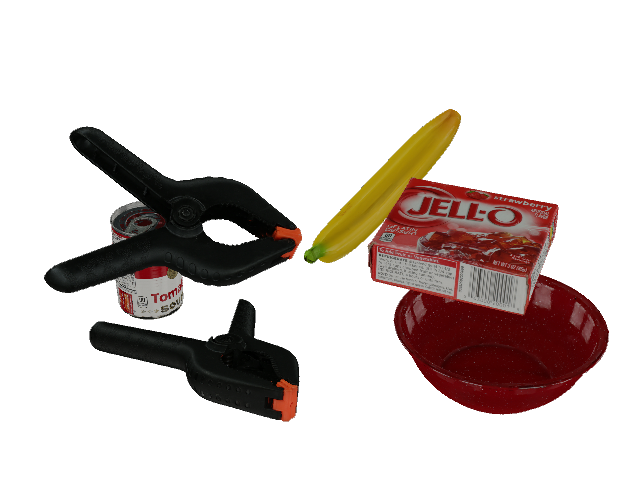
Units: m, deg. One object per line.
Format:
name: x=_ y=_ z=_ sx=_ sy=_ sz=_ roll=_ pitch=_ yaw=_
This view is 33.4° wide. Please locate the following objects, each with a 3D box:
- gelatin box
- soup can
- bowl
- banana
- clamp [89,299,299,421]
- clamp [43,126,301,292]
gelatin box: x=0.080 y=0.000 z=0.591 sx=0.089 sy=0.030 sz=0.073 roll=13 pitch=37 yaw=18
soup can: x=-0.175 y=0.020 z=1.079 sx=0.068 sy=0.102 sz=0.068 roll=1 pitch=31 yaw=-1
bowl: x=0.136 y=0.084 z=0.825 sx=0.162 sy=0.055 sz=0.162 roll=0 pitch=31 yaw=0
banana: x=0.058 y=-0.042 z=0.992 sx=0.037 sy=0.197 sz=0.070 roll=44 pitch=-9 yaw=-5
clamp: x=-0.076 y=0.097 z=0.913 sx=0.164 sy=0.036 sz=0.210 roll=-12 pitch=23 yaw=-41
clamp: x=-0.100 y=-0.020 z=0.727 sx=0.171 sy=0.120 sz=0.039 roll=2 pitch=-19 yaw=-18
